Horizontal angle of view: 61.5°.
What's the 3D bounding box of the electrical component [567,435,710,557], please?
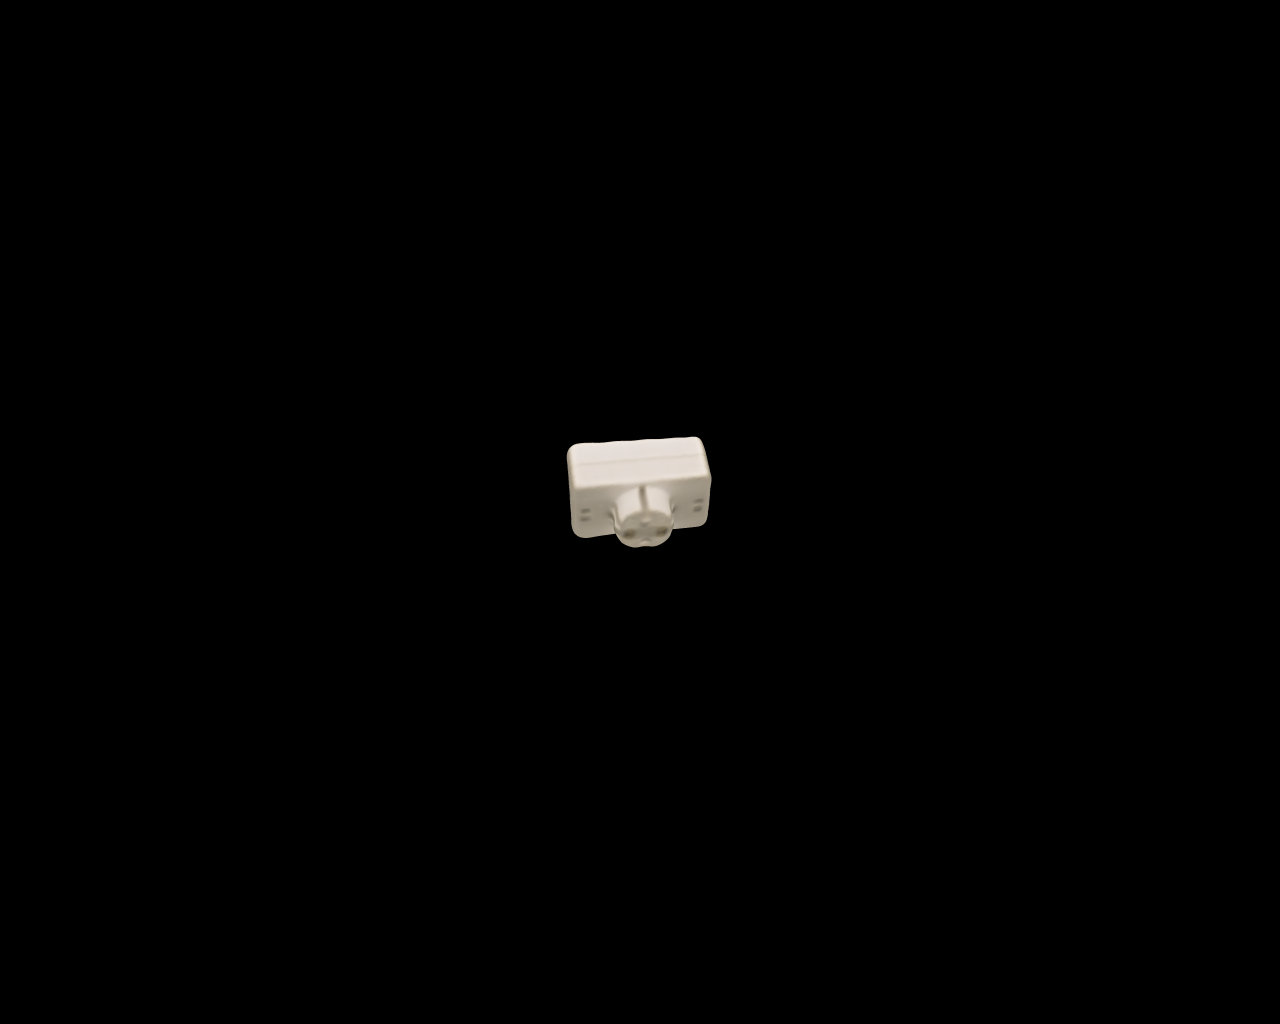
[{"bbox_3d":[0.001,-0.003,0.650,0.083,0.076,0.047,-4,-43,-4],"label":"electrical component"}]
